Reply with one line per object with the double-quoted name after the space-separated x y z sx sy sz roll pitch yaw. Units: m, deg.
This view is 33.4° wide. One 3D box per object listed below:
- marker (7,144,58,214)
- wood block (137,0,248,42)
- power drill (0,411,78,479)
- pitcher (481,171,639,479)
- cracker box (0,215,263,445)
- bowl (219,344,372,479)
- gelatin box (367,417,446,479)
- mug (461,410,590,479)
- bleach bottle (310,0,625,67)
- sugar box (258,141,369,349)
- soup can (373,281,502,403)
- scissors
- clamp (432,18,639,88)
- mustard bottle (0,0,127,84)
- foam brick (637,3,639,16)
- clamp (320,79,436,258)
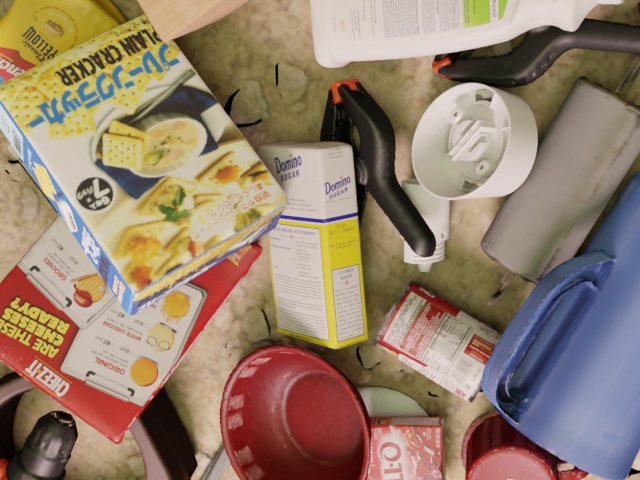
-0.254 -0.045 1.017 0.020 0.020 0.121 -35 93 14 "marker"
-0.061 -0.255 0.864 0.207 0.090 0.090 -26 97 39 "wood block"
-0.327 0.201 0.972 0.187 0.057 0.184 29 105 4 "power drill"
0.247 0.066 0.892 0.145 0.149 0.243 30 101 14 "pitcher"
-0.179 0.048 0.948 0.164 0.072 0.213 36 73 1 "cracker box"
-0.011 0.168 0.965 0.162 0.055 0.162 6 101 33 "bowl"
0.078 0.208 0.981 0.073 0.030 0.089 -1 99 10 "gelatin box"
0.184 0.207 0.958 0.117 0.081 0.093 -5 100 11 "mug"
0.117 -0.193 0.863 0.251 0.068 0.102 4 108 25 "bleach bottle"
-0.006 0.001 0.947 0.094 0.048 0.176 9 105 52 "sugar box"
0.107 0.090 0.949 0.102 0.068 0.068 30 105 10 "soup can"
-0.061 0.194 1.032 0.096 0.016 0.202 18 104 6 "scissors"
0.186 -0.196 0.884 0.210 0.036 0.164 -18 73 29 "clamp"
-0.272 -0.161 0.976 0.192 0.058 0.096 -42 108 16 "mustard bottle"
0.305 -0.179 0.876 0.078 0.051 0.053 -12 99 12 "foam brick"
0.033 -0.053 0.946 0.120 0.039 0.171 -22 82 41 "clamp"
